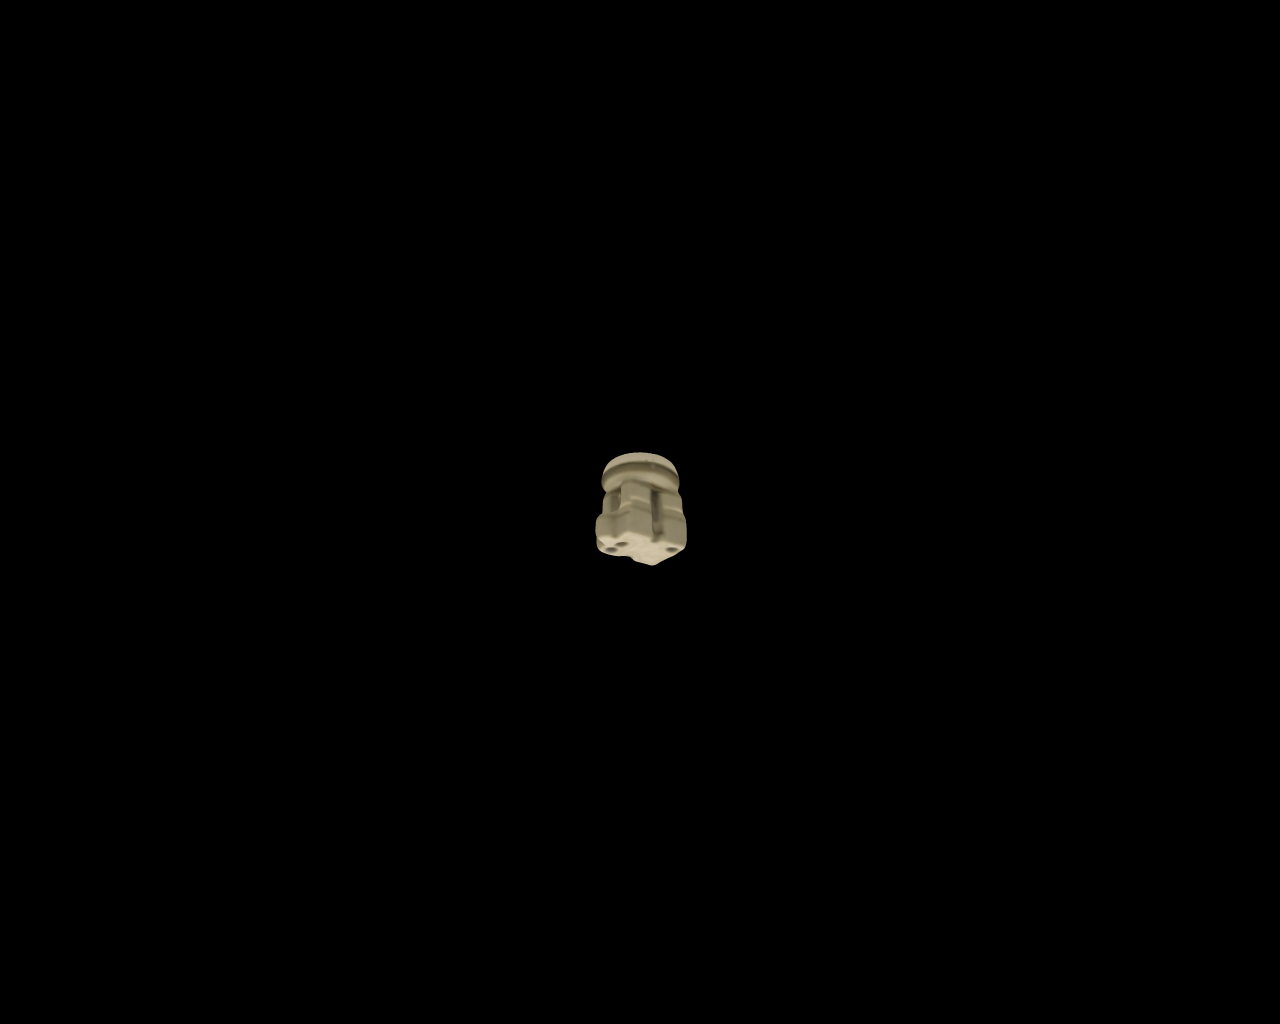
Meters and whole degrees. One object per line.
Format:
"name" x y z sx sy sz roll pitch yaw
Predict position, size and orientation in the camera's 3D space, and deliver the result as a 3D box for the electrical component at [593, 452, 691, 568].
"electrical component" 0.001 -0.003 0.650 0.066 0.055 0.048 18 -32 -31
